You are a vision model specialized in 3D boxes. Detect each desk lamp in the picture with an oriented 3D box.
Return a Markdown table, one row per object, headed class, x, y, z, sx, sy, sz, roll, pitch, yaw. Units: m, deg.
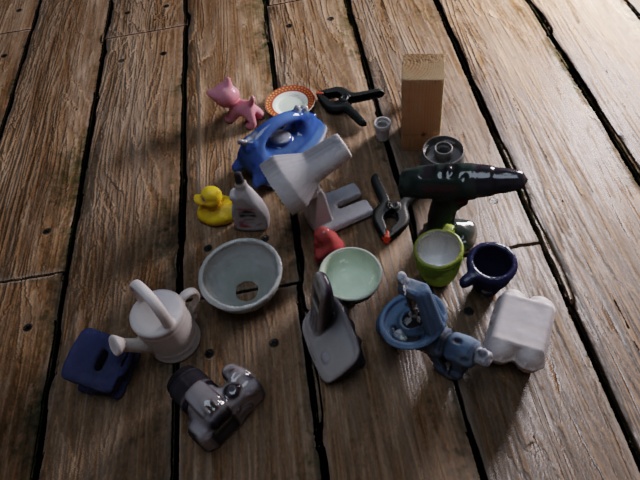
| class | x | y | z | sx | sy | sz | roll | pitch | yaw |
| --- | --- | --- | --- | --- | --- | --- | --- | --- | --- |
| desk lamp | -0.006 | -0.111 | 1.169 | 0.203 | 0.214 | 0.117 | -24 | 55 | -10 |

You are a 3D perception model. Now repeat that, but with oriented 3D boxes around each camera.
| class | x | y | z | sx | sy | sz | roll | pitch | yaw |
| --- | --- | --- | --- | --- | --- | --- | --- | --- | --- |
| camera | -0.191 | 0.264 | 0.992 | 0.136 | 0.101 | 0.143 | 34 | 65 | 27 |

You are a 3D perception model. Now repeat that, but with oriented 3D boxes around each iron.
| class | x | y | z | sx | sy | sz | roll | pitch | yaw |
| --- | --- | --- | --- | --- | --- | --- | --- | --- | --- |
| iron | -0.085 | -0.239 | 1.316 | 0.259 | 0.142 | 0.118 | -40 | 59 | -20 |

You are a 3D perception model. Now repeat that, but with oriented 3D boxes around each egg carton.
| class | x | y | z | sx | sy | sz | roll | pitch | yaw |
| --- | --- | --- | --- | --- | --- | --- | --- | --- | --- |
| egg carton | 0.354 | 0.159 | 1.018 | 0.107 | 0.069 | 0.150 | 14 | 57 | 17 |

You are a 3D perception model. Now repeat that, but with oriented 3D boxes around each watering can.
| class | x | y | z | sx | sy | sz | roll | pitch | yaw |
| --- | --- | --- | --- | --- | --- | --- | --- | --- | --- |
| watering can | -0.294 | 0.145 | 1.033 | 0.100 | 0.194 | 0.173 | 17 | 58 | 19 |

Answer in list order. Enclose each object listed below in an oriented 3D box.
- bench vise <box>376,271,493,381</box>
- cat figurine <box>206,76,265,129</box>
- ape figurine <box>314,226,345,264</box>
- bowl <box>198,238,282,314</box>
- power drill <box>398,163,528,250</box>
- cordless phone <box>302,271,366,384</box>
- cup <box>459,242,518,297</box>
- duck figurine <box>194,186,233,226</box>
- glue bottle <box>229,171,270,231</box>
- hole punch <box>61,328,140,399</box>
| class | x | y | z | sx | sy | sz | roll | pitch | yaw |
| --- | --- | --- | --- | --- | --- | --- | --- | --- | --- |
| bench vise | 0.192 | 0.133 | 0.964 | 0.207 | 0.220 | 0.121 | 9 | 56 | 14 |
| cat figurine | -0.212 | -0.349 | 1.427 | 0.127 | 0.118 | 0.067 | 17 | 58 | 19 |
| ape figurine | 0.011 | 0.004 | 1.160 | 0.076 | 0.092 | 0.078 | 19 | 59 | 20 |
| bowl | -0.151 | 0.082 | 1.135 | 0.167 | 0.075 | 0.167 | -3 | 54 | 5 |
| power drill | 0.267 | -0.072 | 1.109 | 0.229 | 0.209 | 0.075 | 8 | 56 | 13 |
| cordless phone | 0.017 | 0.150 | 0.995 | 0.094 | 0.185 | 0.147 | -22 | 55 | -9 |
| cup | 0.307 | 0.071 | 1.072 | 0.118 | 0.095 | 0.091 | -31 | 56 | -14 |
| duck figurine | -0.227 | -0.083 | 1.257 | 0.104 | 0.086 | 0.077 | -4 | 54 | 5 |
| glue bottle | -0.155 | -0.083 | 1.193 | 0.078 | 0.173 | 0.037 | -4 | 54 | 5 |
| hole punch | -0.400 | 0.225 | 1.053 | 0.101 | 0.091 | 0.109 | 7 | 56 | 12 |
